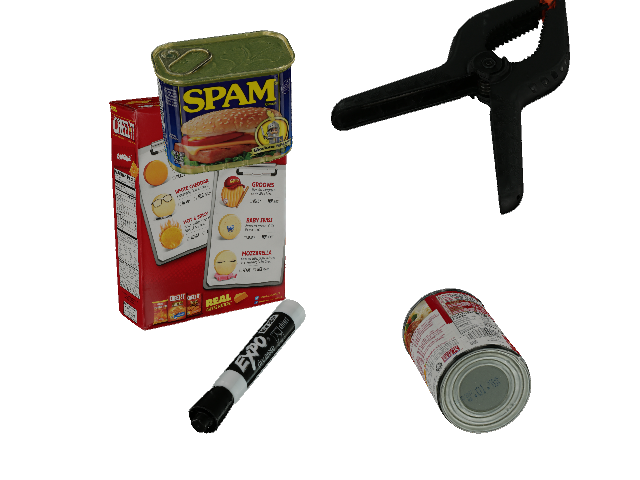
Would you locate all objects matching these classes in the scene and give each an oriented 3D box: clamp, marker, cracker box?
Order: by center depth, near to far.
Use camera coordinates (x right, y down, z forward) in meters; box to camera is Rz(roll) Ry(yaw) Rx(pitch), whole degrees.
[{"bbox_3d":[-0.042,0.073,0.630,0.020,0.020,0.121,0,28,28],"label":"marker"},{"bbox_3d":[0.134,-0.116,0.819,0.165,0.209,0.036,38,-22,28],"label":"clamp"},{"bbox_3d":[-0.117,-0.035,1.043,0.163,0.214,0.072,-11,20,-33],"label":"cracker box"}]

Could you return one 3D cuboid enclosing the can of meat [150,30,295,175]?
[{"bbox_3d":[-0.070,-0.102,0.794,0.102,0.084,0.057,-10,40,-12],"label":"can of meat"}]

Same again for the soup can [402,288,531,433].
[{"bbox_3d":[0.103,0.084,0.765,0.068,0.068,0.102,0,20,-10],"label":"soup can"}]
